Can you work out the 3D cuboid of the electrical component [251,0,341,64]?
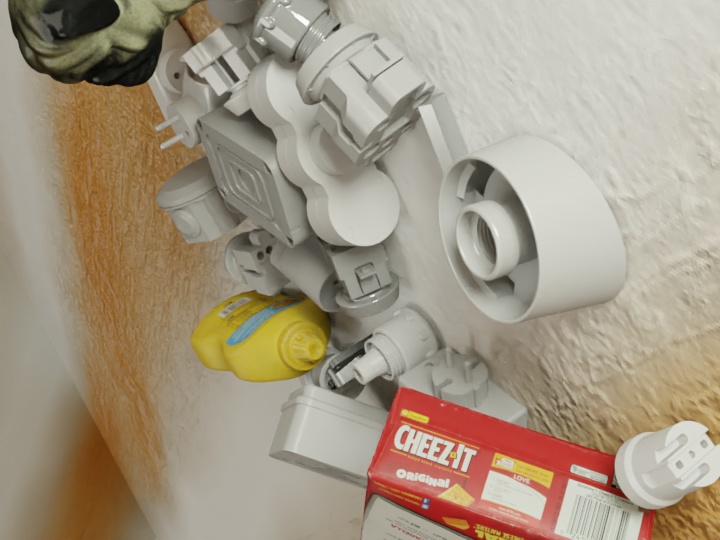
[{"bbox_3d":[-0.031,-0.143,0.651,0.062,0.048,0.048,37,157,0],"label":"electrical component"}]

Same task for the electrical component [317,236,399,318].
[{"bbox_3d":[0.000,0.000,0.766,0.066,0.048,0.055,-128,15,-64],"label":"electrical component"}]

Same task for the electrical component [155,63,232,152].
[{"bbox_3d":[-0.122,-0.119,0.826,0.044,0.079,0.077,43,154,31],"label":"electrical component"}]

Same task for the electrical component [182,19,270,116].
[{"bbox_3d":[-0.085,-0.142,0.750,0.048,0.066,0.055,-30,105,29],"label":"electrical component"}]

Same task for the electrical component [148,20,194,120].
[{"bbox_3d":[-0.147,-0.162,0.872,0.079,0.043,0.077,17,135,59],"label":"electrical component"}]

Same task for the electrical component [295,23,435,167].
[{"bbox_3d":[0.001,-0.102,0.611,0.057,0.058,0.078,48,157,9],"label":"electrical component"}]

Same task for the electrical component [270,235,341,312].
[{"bbox_3d":[-0.039,-0.006,0.849,0.081,0.043,0.043,40,152,39],"label":"electrical component"}]

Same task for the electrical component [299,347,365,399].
[{"bbox_3d":[-0.026,0.092,0.952,0.055,0.045,0.045,7,126,63],"label":"electrical component"}]

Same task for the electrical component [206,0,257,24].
[{"bbox_3d":[-0.084,-0.191,0.701,0.044,0.044,0.065,53,163,13],"label":"electrical component"}]

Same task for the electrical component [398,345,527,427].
[{"bbox_3d":[0.069,0.083,0.733,0.083,0.047,0.075,39,149,40],"label":"electrical component"}]

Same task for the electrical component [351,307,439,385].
[{"bbox_3d":[0.023,0.060,0.778,0.048,0.062,0.048,46,155,28],"label":"electrical component"}]

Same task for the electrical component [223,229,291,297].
[{"bbox_3d":[-0.090,-0.009,0.955,0.055,0.048,0.066,13,131,52],"label":"electrical component"}]

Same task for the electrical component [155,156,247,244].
[{"bbox_3d":[-0.130,-0.063,0.922,0.080,0.080,0.051,18,141,59],"label":"electrical component"}]

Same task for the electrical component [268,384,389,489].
[{"bbox_3d":[-0.012,0.143,0.902,0.113,0.057,0.078,21,162,-11],"label":"electrical component"}]

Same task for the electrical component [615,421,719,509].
[{"bbox_3d":[0.163,0.102,0.566,0.040,0.040,0.046,55,152,9],"label":"electrical component"}]

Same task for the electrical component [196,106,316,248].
[{"bbox_3d":[-0.061,-0.077,0.782,0.113,0.057,0.078,35,149,45],"label":"electrical component"}]

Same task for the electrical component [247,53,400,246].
[{"bbox_3d":[-0.017,-0.079,0.689,0.138,0.052,0.074,63,158,-13],"label":"electrical component"}]

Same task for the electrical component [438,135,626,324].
[{"bbox_3d":[0.087,-0.021,0.561,0.099,0.064,0.099,43,142,47],"label":"electrical component"}]
